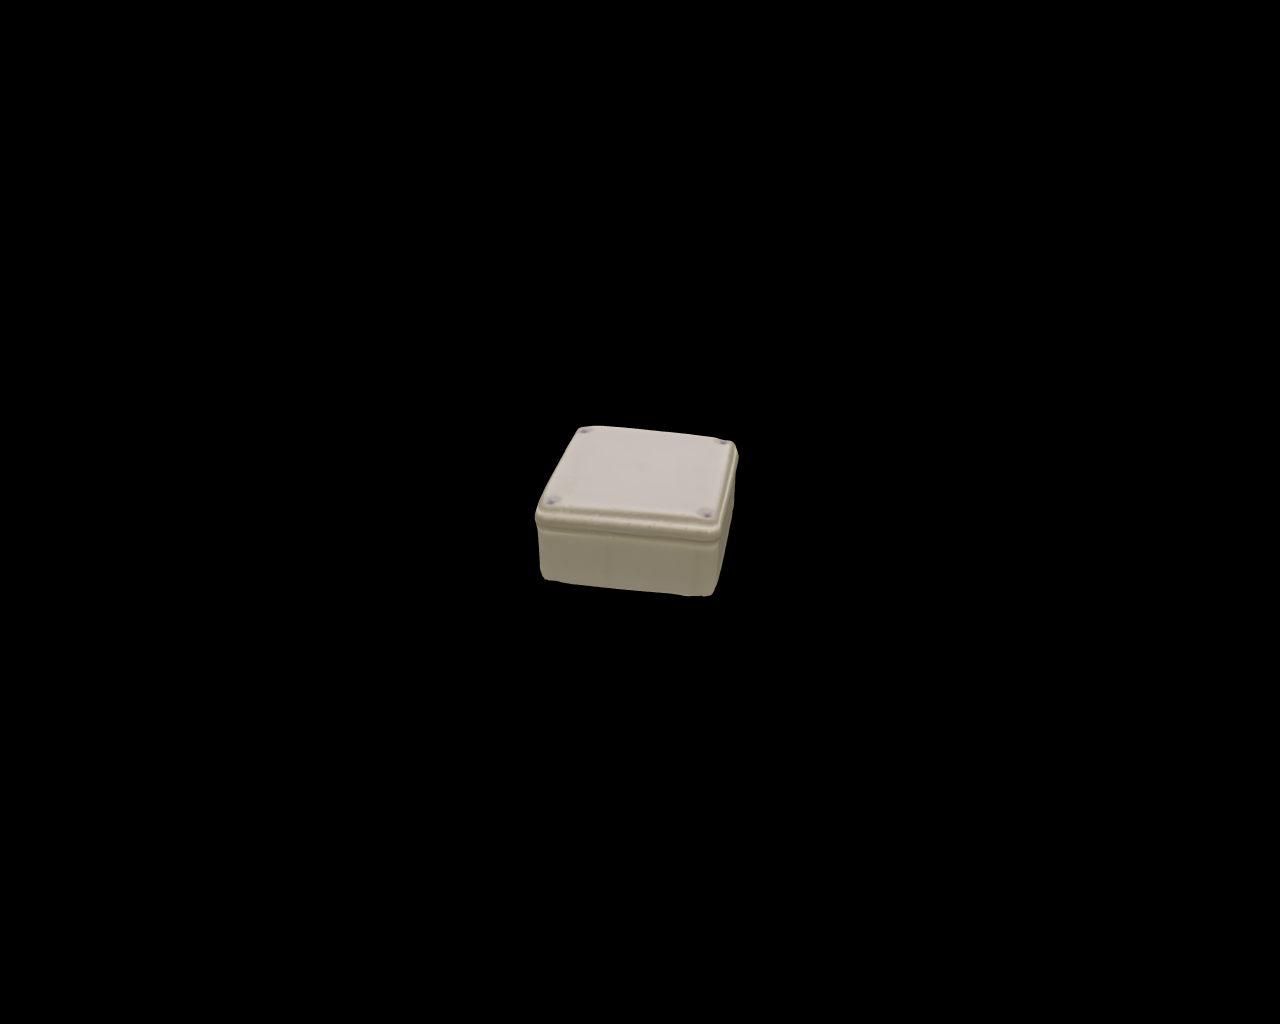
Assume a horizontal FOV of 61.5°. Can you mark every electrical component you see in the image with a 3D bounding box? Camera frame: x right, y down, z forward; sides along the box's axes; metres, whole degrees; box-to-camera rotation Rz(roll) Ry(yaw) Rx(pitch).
[{"bbox_3d":[0.001,-0.003,0.650,0.109,0.056,0.109,6,32,9],"label":"electrical component"}]
